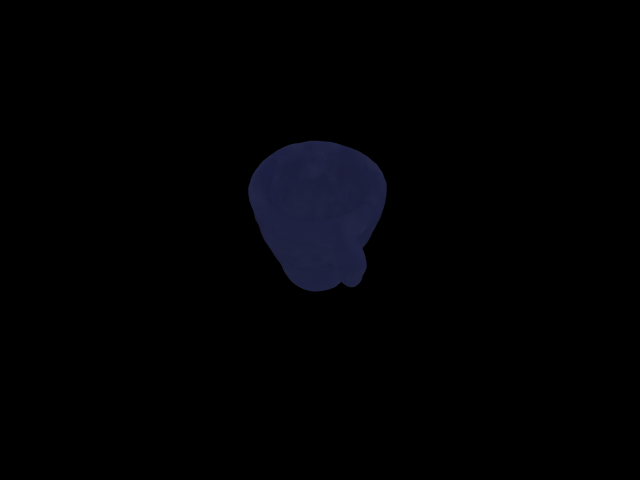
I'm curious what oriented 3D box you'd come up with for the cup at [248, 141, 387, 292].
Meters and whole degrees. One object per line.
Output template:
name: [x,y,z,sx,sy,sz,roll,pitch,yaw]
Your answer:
cup: [0.004,0.001,0.400,0.092,0.095,0.117,-16,50,-13]
